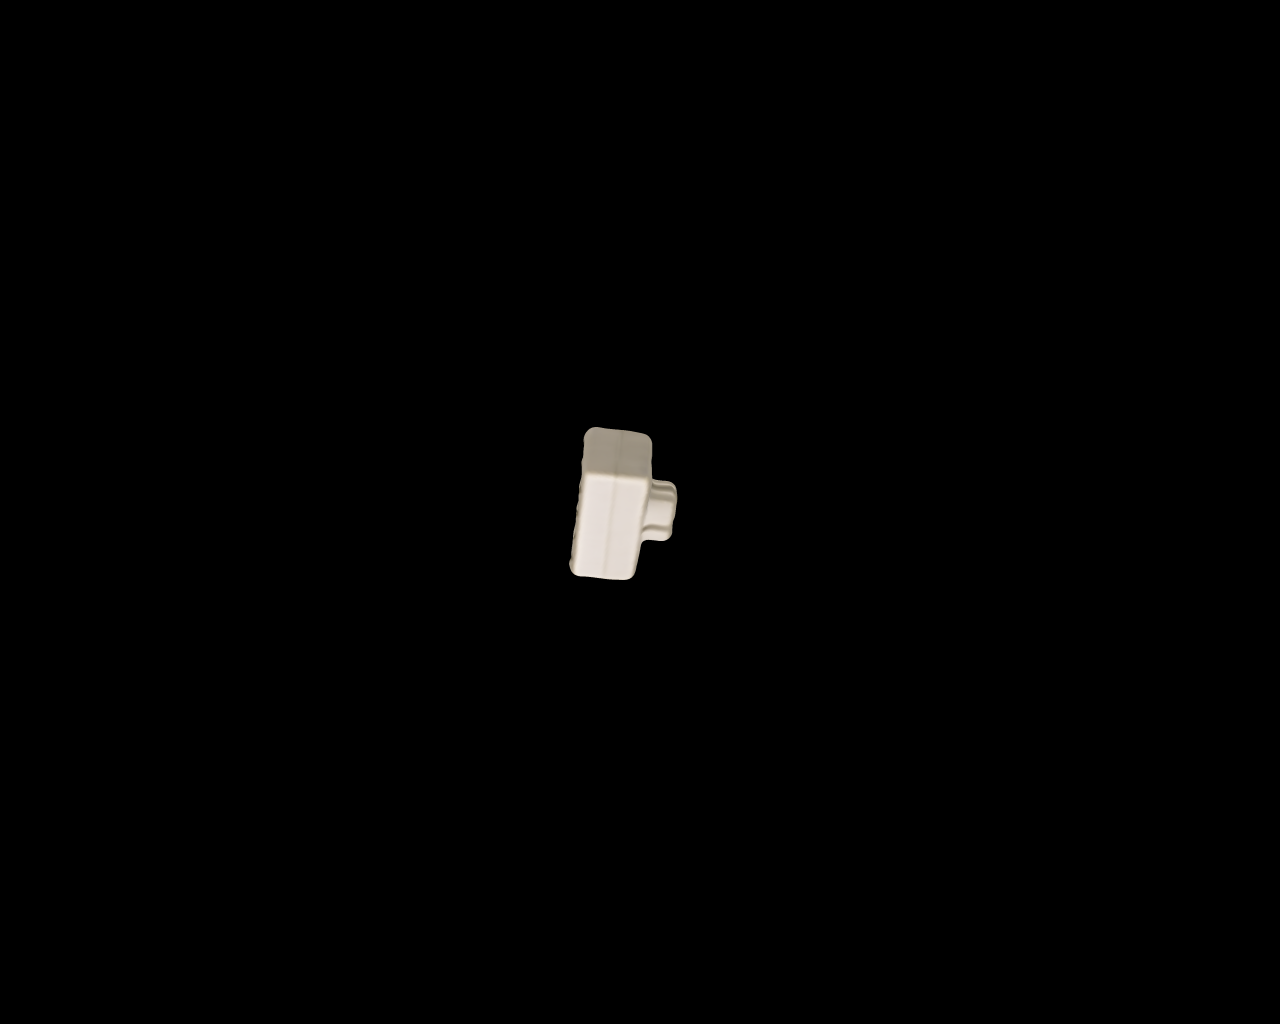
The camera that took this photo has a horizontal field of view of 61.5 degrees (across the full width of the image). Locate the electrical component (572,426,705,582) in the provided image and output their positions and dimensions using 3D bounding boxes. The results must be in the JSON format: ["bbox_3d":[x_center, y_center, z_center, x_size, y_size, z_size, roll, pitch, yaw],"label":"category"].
[{"bbox_3d":[0.001,-0.003,0.650,0.076,0.083,0.047,5,40,-4],"label":"electrical component"}]
